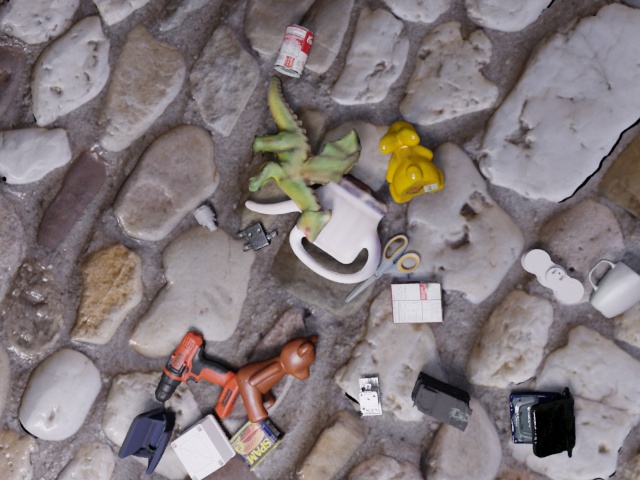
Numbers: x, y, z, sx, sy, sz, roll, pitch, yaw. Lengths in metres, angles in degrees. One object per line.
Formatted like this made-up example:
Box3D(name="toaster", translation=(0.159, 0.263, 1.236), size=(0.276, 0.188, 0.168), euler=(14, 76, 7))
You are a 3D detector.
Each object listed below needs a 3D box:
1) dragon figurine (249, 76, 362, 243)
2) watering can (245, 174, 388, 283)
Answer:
Box3D(name="dragon figurine", translation=(-0.027, -0.197, 1.138), size=(0.243, 0.120, 0.416), euler=(2, 72, 11))
Box3D(name="watering can", translation=(0.004, -0.058, 1.158), size=(0.351, 0.103, 0.224), euler=(37, 94, 19))
